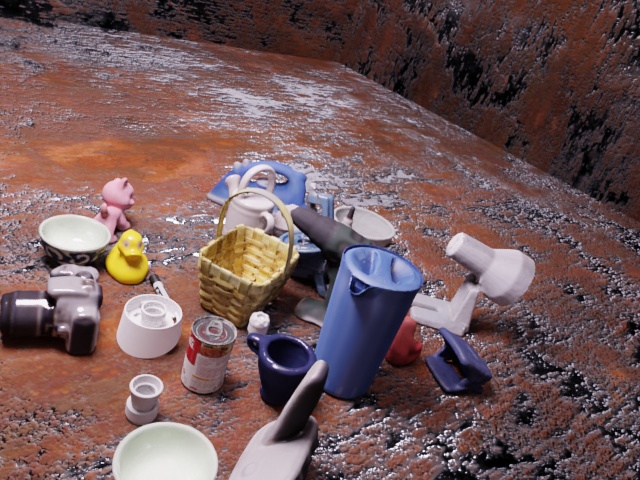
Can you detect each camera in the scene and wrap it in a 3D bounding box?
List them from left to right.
[{"bbox_3d":[-0.410,0.095,0.877,0.137,0.101,0.142,4,30,-27],"label":"camera"}]

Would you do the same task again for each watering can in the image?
[{"bbox_3d":[-0.157,-0.083,1.272,0.172,0.194,0.101,27,28,17],"label":"watering can"}]

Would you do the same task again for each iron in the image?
[{"bbox_3d":[-0.146,-0.143,1.453,0.259,0.141,0.118,10,28,-17],"label":"iron"}]

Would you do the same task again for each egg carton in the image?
[{"bbox_3d":[-0.040,-0.028,1.384,0.150,0.069,0.107,19,26,1],"label":"egg carton"}]

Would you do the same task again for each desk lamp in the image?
[{"bbox_3d":[0.320,0.095,1.220,0.203,0.213,0.118,16,27,-5],"label":"desk lamp"}]

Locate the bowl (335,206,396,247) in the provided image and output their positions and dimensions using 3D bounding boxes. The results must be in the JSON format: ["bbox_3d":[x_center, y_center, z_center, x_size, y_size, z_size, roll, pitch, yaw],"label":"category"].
[{"bbox_3d":[0.101,-0.016,1.446,0.167,0.075,0.167,15,27,-7],"label":"bowl"}]

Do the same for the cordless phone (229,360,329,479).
[{"bbox_3d":[-0.045,0.248,0.727,0.094,0.185,0.148,21,27,5],"label":"cordless phone"}]

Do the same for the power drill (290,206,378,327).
[{"bbox_3d":[0.025,0.064,1.096,0.229,0.208,0.076,21,27,5],"label":"power drill"}]

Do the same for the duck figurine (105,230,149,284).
[{"bbox_3d":[-0.356,0.020,1.070,0.078,0.086,0.104,2,31,-30],"label":"duck figurine"}]

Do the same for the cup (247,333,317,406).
[{"bbox_3d":[-0.072,0.204,0.895,0.117,0.095,0.092,26,28,15],"label":"cup"}]

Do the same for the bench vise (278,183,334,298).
[{"bbox_3d":[0.012,-0.001,1.197,0.207,0.220,0.121,17,27,-4],"label":"bench vise"}]

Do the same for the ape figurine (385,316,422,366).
[{"bbox_3d":[0.158,0.185,1.081,0.077,0.092,0.076,32,30,25],"label":"ape figurine"}]

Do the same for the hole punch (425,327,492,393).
[{"bbox_3d":[0.267,0.223,1.079,0.101,0.091,0.108,6,29,-24],"label":"hole punch"}]

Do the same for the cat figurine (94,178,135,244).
[{"bbox_3d":[-0.421,-0.073,1.170,0.067,0.118,0.128,17,27,-3],"label":"cat figurine"}]

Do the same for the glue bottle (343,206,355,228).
[{"bbox_3d":[0.046,0.002,1.266,0.037,0.173,0.078,31,29,24],"label":"glue bottle"}]
